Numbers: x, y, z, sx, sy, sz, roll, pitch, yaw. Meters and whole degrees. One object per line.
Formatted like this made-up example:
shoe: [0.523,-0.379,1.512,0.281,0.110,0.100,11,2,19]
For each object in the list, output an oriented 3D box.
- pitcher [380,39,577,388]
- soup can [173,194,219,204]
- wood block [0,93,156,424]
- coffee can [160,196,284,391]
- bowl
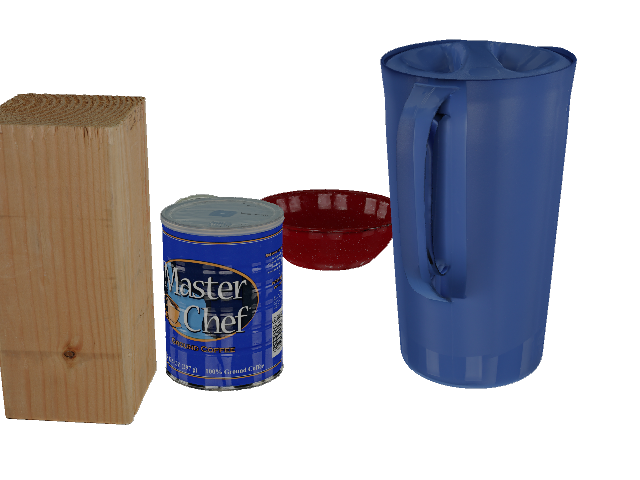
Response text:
pitcher: [0.106,-0.016,0.766,0.149,0.243,0.145,-8,22,-14]
soup can: [-0.145,0.003,1.298,0.068,0.102,0.068,1,26,0]
wood block: [-0.167,0.011,0.724,0.091,0.206,0.090,2,20,3]
coffee can: [-0.082,0.043,0.905,0.103,0.140,0.103,1,16,0]
bowl: [0.009,-0.008,1.112,0.162,0.055,0.162,0,17,0]
